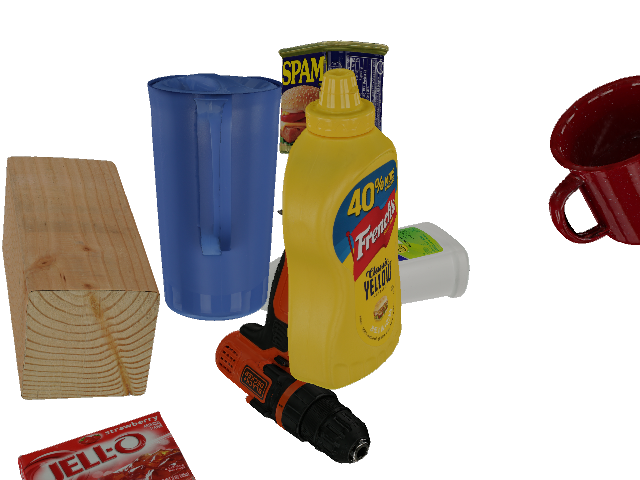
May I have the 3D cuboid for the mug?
[{"bbox_3d":[0.205,-0.043,0.721,0.117,0.081,0.093,-41,33,-7],"label":"mug"}]

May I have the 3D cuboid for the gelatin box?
[{"bbox_3d":[-0.123,0.140,0.614,0.089,0.030,0.073,-15,27,-19],"label":"gelatin box"}]

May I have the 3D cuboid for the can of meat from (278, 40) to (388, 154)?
[{"bbox_3d":[0.008,-0.109,0.841,0.057,0.084,0.102,-1,4,-30],"label":"can of meat"}]

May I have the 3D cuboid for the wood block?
[{"bbox_3d":[-0.189,0.021,0.814,0.090,0.091,0.206,1,29,-22],"label":"wood block"}]

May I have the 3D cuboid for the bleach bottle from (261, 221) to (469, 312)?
[{"bbox_3d":[0.032,0.042,1.174,0.250,0.068,0.103,-12,31,-24],"label":"bleach bottle"}]

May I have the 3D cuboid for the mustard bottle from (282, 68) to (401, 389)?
[{"bbox_3d":[0.014,-0.011,0.657,0.058,0.192,0.096,14,30,31],"label":"mustard bottle"}]

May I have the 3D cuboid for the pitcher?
[{"bbox_3d":[-0.107,-0.044,1.078,0.145,0.243,0.148,15,22,39],"label":"pitcher"}]

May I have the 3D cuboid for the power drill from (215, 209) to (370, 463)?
[{"bbox_3d":[-0.003,0.074,0.914,0.185,0.188,0.057,31,15,38],"label":"power drill"}]
